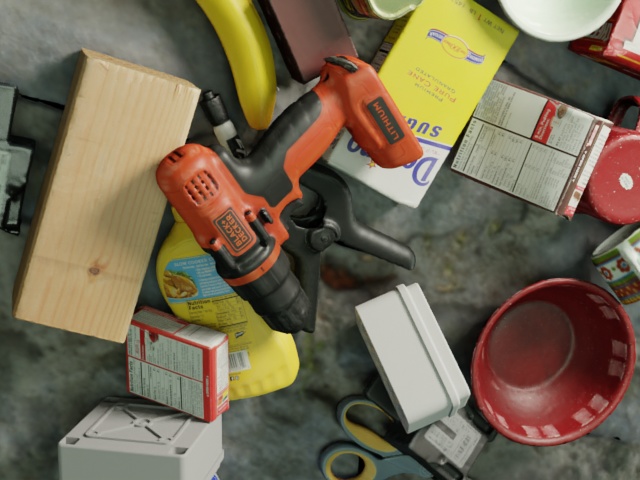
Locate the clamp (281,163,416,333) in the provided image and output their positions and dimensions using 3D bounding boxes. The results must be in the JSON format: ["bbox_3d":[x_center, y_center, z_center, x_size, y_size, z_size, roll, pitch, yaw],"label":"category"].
[{"bbox_3d":[-0.006,0.001,0.907,0.120,0.039,0.171,-43,118,-2],"label":"clamp"}]

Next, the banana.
[{"bbox_3d":[-0.086,-0.180,0.855,0.070,0.037,0.197,-36,109,17],"label":"banana"}]

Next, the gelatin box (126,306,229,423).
[{"bbox_3d":[-0.118,0.102,0.881,0.089,0.030,0.073,16,119,25],"label":"gelatin box"}]

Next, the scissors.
[{"bbox_3d":[0.080,0.224,1.004,0.201,0.016,0.096,43,88,-19],"label":"scissors"}]

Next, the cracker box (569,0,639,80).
[{"bbox_3d":[0.337,-0.234,0.922,0.164,0.072,0.214,18,100,-17],"label":"cracker box"}]

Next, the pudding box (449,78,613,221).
[{"bbox_3d":[0.177,-0.079,0.906,0.039,0.114,0.090,9,105,-54],"label":"pudding box"}]

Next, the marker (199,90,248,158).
[{"bbox_3d":[-0.069,-0.069,0.893,0.020,0.020,0.121,-26,108,-6],"label":"marker"}]

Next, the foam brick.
[{"bbox_3d":[-0.011,-0.174,0.863,0.051,0.053,0.078,-26,108,-4],"label":"foam brick"}]

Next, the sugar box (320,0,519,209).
[{"bbox_3d":[0.082,-0.123,0.903,0.093,0.048,0.176,27,95,-18],"label":"sugar box"}]

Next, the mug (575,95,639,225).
[{"bbox_3d":[0.258,-0.071,0.939,0.093,0.081,0.117,22,98,-18],"label":"mug"}]

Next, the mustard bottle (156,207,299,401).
[{"bbox_3d":[-0.085,0.037,0.893,0.096,0.058,0.191,-10,107,14],"label":"mustard bottle"}]

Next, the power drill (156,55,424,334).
[{"bbox_3d":[-0.011,-0.038,0.831,0.187,0.057,0.184,-41,122,-11],"label":"power drill"}]

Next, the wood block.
[{"bbox_3d":[-0.171,-0.037,0.840,0.090,0.090,0.206,16,99,-18],"label":"wood block"}]

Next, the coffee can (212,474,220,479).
[{"bbox_3d":[-0.122,0.255,0.897,0.102,0.140,0.103,-3,106,-12],"label":"coffee can"}]

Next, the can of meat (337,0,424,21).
[{"bbox_3d":[0.037,-0.224,0.846,0.057,0.084,0.102,-31,109,-5],"label":"can of meat"}]

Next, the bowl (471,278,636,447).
[{"bbox_3d":[0.206,0.106,0.984,0.162,0.055,0.162,-3,105,-13],"label":"bowl"}]
